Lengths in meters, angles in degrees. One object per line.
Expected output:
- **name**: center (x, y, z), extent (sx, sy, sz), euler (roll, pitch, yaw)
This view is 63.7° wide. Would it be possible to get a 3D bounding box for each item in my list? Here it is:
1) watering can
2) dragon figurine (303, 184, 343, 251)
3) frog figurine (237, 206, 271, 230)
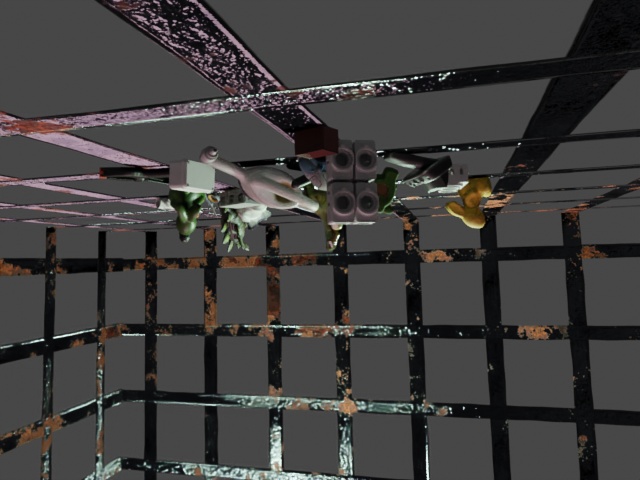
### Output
- **watering can**: center (-0.167, -0.157, 1.374), extent (0.345, 0.104, 0.225), euler (23, 179, -22)
- **dragon figurine**: center (0.005, -0.085, 1.682), extent (0.122, 0.244, 0.408), euler (-6, 176, -11)
- **frog figurine**: center (-0.264, -0.138, 2.031), extent (0.138, 0.125, 0.155), euler (-20, 145, -12)
